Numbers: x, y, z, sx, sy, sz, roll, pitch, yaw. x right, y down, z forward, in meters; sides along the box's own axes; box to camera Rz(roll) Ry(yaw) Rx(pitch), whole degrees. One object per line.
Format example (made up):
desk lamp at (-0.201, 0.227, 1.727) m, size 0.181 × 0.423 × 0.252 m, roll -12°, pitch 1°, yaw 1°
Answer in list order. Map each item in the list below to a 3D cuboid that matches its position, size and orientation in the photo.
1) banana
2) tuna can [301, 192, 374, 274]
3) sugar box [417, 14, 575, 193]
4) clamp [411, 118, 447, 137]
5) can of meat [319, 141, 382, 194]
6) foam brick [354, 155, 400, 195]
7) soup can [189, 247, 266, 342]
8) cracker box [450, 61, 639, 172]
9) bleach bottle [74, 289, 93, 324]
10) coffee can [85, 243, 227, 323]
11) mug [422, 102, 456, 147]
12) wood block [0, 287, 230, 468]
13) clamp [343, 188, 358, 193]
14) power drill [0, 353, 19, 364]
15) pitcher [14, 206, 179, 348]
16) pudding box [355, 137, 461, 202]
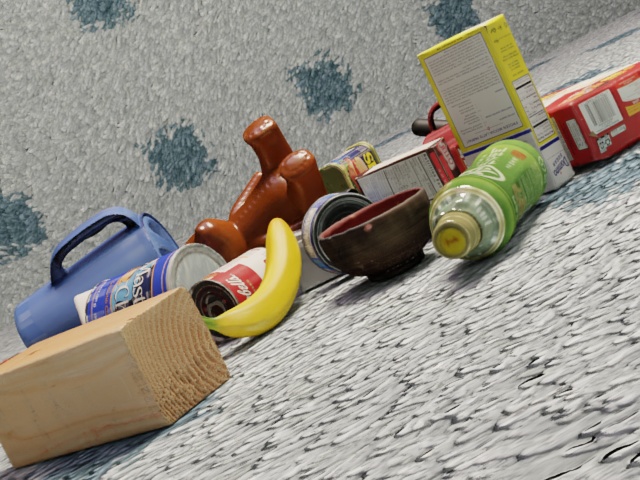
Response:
banana at (-0.054, 0.043, 1.061) m, size 0.037 × 0.069 × 0.197 m, roll -45°, pitch 6°, yaw 36°
tuna can at (0.026, -0.007, 1.109) m, size 0.086 × 0.086 × 0.034 m, roll -28°, pitch 8°, yaw -17°
sugar box at (0.176, -0.125, 1.064) m, size 0.048 × 0.176 × 0.094 m, roll -34°, pitch 11°, yaw -40°
clamp at (0.228, -0.148, 1.453) m, size 0.164 × 0.036 × 0.210 m, roll 3°, pitch 4°, yaw -16°
can of meat at (0.050, -0.074, 1.483) m, size 0.058 × 0.102 × 0.083 m, roll -21°, pitch 10°, yaw 42°
foam brick at (0.089, -0.056, 1.295) m, size 0.053 × 0.078 × 0.051 m, roll -19°, pitch 8°, yaw 43°
soup can at (-0.082, 0.055, 1.114) m, size 0.069 × 0.068 × 0.102 m, roll -21°, pitch 7°, yaw 37°
cracker box at (0.270, -0.123, 1.157) m, size 0.164 × 0.072 × 0.214 m, roll -28°, pitch 6°, yaw -27°
bleach bottle at (-0.187, 0.066, 1.397) m, size 0.250 × 0.068 × 0.102 m, roll -22°, pitch -26°, yaw -8°
coffee can at (-0.174, 0.073, 1.171) m, size 0.141 × 0.103 × 0.102 m, roll -22°, pitch 8°, yaw 35°
mug at (0.175, -0.121, 1.326) m, size 0.082 × 0.117 × 0.093 m, roll -27°, pitch 8°, yaw 39°
wood block at (-0.192, 0.121, 0.921) m, size 0.207 × 0.090 × 0.090 m, roll -21°, pitch 9°, yaw 36°
clamp at (-0.008, 0.002, 1.259) m, size 0.171 × 0.039 × 0.120 m, roll -26°, pitch 24°, yaw 9°
power drill at (-0.354, 0.164, 1.362) m, size 0.184 × 0.057 × 0.188 m, roll -30°, pitch 6°, yaw -25°
pitcher at (-0.312, 0.069, 1.509) m, size 0.243 × 0.149 × 0.145 m, roll -32°, pitch -13°, yaw 6°
pudding box at (0.101, -0.047, 1.113) m, size 0.114 × 0.090 × 0.039 m, roll -20°, pitch 9°, yaw 46°
